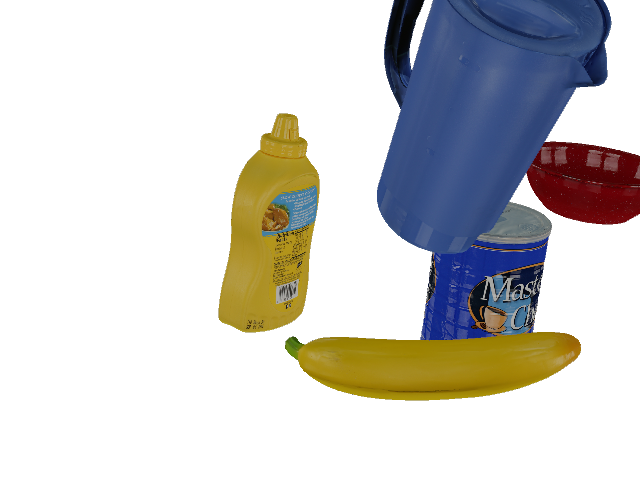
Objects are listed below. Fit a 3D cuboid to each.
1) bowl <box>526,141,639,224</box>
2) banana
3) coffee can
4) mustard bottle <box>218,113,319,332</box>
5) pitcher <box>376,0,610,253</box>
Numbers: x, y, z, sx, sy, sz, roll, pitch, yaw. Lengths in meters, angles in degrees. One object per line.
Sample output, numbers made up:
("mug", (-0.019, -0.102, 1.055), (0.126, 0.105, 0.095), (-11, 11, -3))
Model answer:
("bowl", (0.286, -0.058, 1.129), (0.162, 0.055, 0.162), (6, 20, -2))
("banana", (0.071, 0.076, 0.688), (0.198, 0.037, 0.069), (1, 26, 6))
("coffee can", (0.149, 0.043, 0.975), (0.103, 0.140, 0.103), (4, 21, -2))
("mustard bottle", (-0.041, -0.018, 0.954), (0.058, 0.192, 0.096), (21, 23, 33))
("pitcher", (0.119, -0.111, 0.869), (0.145, 0.149, 0.243), (9, -43, -9))
